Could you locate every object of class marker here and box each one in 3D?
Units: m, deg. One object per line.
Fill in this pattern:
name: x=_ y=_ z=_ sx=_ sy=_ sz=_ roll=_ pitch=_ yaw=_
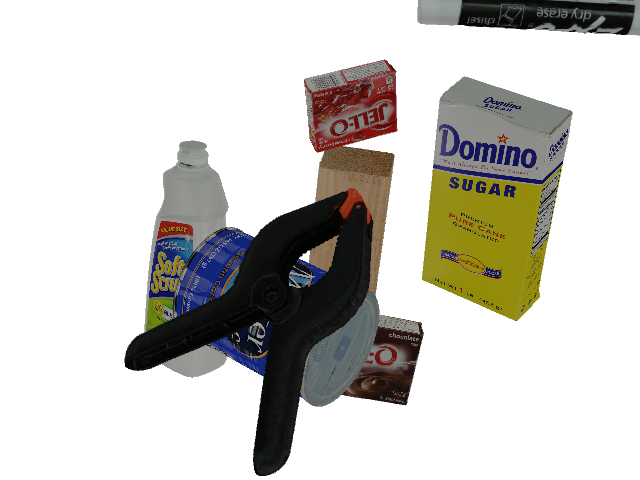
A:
marker: x=0.097 y=-0.087 z=0.402 sx=0.121 sy=0.020 sz=0.020 roll=4 pitch=0 yaw=2

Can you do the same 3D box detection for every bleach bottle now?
bleach bottle: x=-0.142 y=0.015 z=1.130 sx=0.103 sy=0.251 sz=0.067 roll=25 pitch=32 yaw=38

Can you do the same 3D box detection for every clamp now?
clamp: x=-0.021 y=0.049 z=0.622 sx=0.120 sy=0.171 sz=0.039 roll=44 pitch=-4 yaw=20

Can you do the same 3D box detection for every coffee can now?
coffee can: x=-0.037 y=0.061 z=0.886 sx=0.140 sy=0.103 sz=0.102 roll=25 pitch=12 yaw=28

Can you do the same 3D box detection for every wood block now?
wood block: x=0.036 y=-0.008 z=1.368 sx=0.090 sy=0.206 sz=0.090 roll=8 pitch=25 yaw=4

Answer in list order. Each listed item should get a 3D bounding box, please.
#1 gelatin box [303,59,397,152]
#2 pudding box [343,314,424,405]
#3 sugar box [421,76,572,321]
gelatin box: x=0.031 y=-0.133 z=1.056 sx=0.089 sy=0.073 sz=0.030 roll=-15 pitch=44 yaw=-10
pudding box: x=0.048 y=0.125 z=1.162 sx=0.113 sy=0.090 sz=0.039 roll=9 pitch=24 yaw=-4
sugar box: x=0.132 y=-0.030 z=0.827 sx=0.093 sy=0.176 sz=0.048 roll=23 pitch=44 yaw=27
